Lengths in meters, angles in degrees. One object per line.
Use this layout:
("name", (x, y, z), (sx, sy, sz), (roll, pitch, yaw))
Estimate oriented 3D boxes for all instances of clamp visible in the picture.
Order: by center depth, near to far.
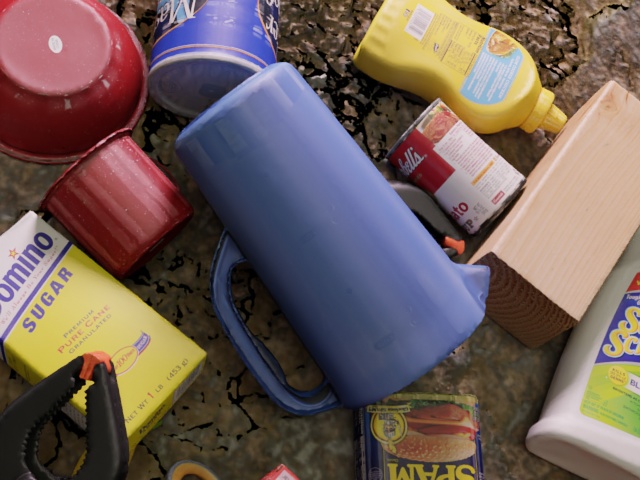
("clamp", (-0.195, 0.170, 0.706), (0.164, 0.036, 0.210), (15, 89, 5))
("clamp", (0.037, -0.028, 0.878), (0.171, 0.039, 0.120), (10, 88, -14))

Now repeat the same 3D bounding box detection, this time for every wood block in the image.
("wood block", (0.211, -0.022, 0.898), (0.091, 0.090, 0.206), (38, 65, 1))

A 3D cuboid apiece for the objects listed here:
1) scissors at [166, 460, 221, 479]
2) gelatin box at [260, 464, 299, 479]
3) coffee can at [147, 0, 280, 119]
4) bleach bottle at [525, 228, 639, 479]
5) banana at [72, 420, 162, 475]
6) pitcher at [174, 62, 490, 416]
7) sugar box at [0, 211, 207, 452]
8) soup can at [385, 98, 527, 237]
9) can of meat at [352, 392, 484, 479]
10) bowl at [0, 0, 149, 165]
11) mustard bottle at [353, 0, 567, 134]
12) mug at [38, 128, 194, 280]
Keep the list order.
("scissors", (-0.050, 0.230, 0.774), (0.201, 0.016, 0.096), (32, 44, -18))
("gelatin box", (-0.012, 0.205, 0.765), (0.089, 0.073, 0.030), (42, 67, 3))
("coffee can", (-0.084, -0.182, 0.873), (0.102, 0.103, 0.140), (7, 68, -12))
("bleach bottle", (0.255, 0.074, 0.890), (0.102, 0.068, 0.250), (25, 64, -4))
("banana", (-0.145, 0.216, 0.746), (0.069, 0.037, 0.198), (3, 70, -13))
("pitcher", (-0.005, 0.001, 0.788), (0.243, 0.145, 0.149), (53, 45, -5))
("sugar box", (-0.178, 0.066, 0.772), (0.176, 0.048, 0.093), (38, 61, 9))
("soup can", (0.115, -0.061, 0.899), (0.102, 0.069, 0.068), (43, 66, 2))
("can of meat", (0.075, 0.163, 0.813), (0.102, 0.057, 0.084), (4, 67, -13))
("bowl", (-0.214, -0.144, 0.851), (0.162, 0.055, 0.162), (5, 70, -13))
("mustard bottle", (0.131, -0.148, 0.941), (0.191, 0.058, 0.096), (29, 63, -2))
("mug", (-0.146, -0.028, 0.816), (0.081, 0.093, 0.117), (47, 30, 0))
